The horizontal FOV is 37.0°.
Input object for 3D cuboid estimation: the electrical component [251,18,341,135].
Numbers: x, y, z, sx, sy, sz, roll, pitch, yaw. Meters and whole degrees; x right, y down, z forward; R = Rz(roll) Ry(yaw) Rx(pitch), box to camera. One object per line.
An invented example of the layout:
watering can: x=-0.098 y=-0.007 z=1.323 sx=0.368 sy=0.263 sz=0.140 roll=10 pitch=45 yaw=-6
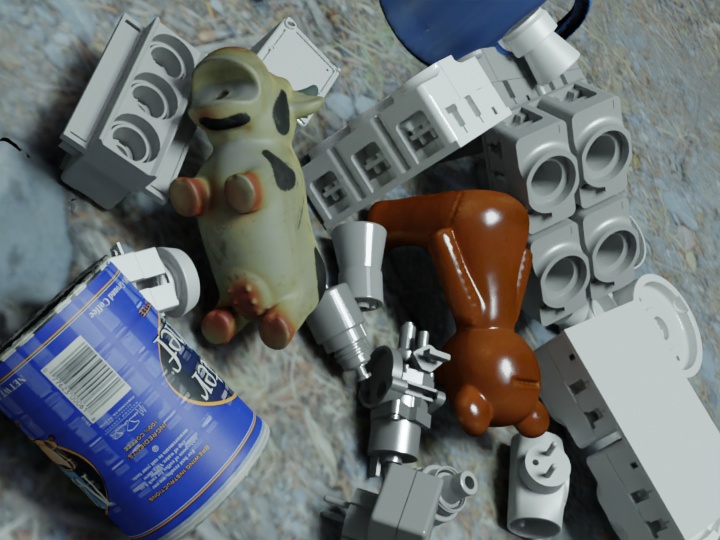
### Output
electrical component: x=-0.070 y=-0.137 z=0.836 sx=0.062 sy=0.061 sz=0.096 roll=44 pitch=44 yaw=-17

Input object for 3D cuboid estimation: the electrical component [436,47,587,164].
electrical component: x=0.121 y=-0.156 z=0.999 sx=0.186 sy=0.105 sz=0.060 roll=-19 pitch=81 yaw=-48

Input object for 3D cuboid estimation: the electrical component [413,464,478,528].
electrical component: x=0.058 y=0.163 z=0.787 sx=0.048 sy=0.062 sz=0.048 roll=23 pitch=53 yaw=-34

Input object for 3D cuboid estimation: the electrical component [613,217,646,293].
electrical component: x=0.238 y=-0.024 z=1.087 sx=0.099 sy=0.064 sz=0.099 roll=16 pitch=52 yaw=-22

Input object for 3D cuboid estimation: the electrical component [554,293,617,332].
electrical component: x=0.204 y=0.040 z=1.013 sx=0.079 sy=0.044 sz=0.077 roll=25 pitch=52 yaw=-32

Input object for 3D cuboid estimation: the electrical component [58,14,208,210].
electrical component: x=-0.155 y=-0.105 z=0.733 sx=0.079 sy=0.063 sz=0.121 roll=35 pitch=47 yaw=-25

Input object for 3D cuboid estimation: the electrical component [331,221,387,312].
electrical component: x=0.000 y=0.000 z=0.841 sx=0.044 sy=0.044 sz=0.065 roll=16 pitch=62 yaw=-38

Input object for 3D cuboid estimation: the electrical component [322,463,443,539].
electrical component: x=0.010 y=0.172 z=0.734 sx=0.076 sy=0.083 sz=0.047 roll=16 pitch=46 yaw=10

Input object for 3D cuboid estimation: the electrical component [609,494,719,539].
electrical component: x=0.264 y=0.205 z=0.962 sx=0.108 sy=0.060 sz=0.108 roll=19 pitch=53 yaw=-27

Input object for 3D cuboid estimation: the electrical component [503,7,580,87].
electrical component: x=0.159 y=-0.196 z=0.943 sx=0.055 sy=0.045 sz=0.045 roll=49 pitch=43 yaw=-10

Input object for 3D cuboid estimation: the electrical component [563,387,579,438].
electrical component: x=0.205 y=0.106 z=0.978 sx=0.079 sy=0.043 sz=0.077 roll=-5 pitch=71 yaw=-46

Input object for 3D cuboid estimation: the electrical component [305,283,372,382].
electrical component: x=-0.014 y=0.046 z=0.801 sx=0.040 sy=0.040 sz=0.078 roll=-23 pitch=85 yaw=-48

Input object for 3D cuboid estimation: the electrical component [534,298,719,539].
electrical component: x=0.231 y=0.130 z=0.899 sx=0.105 sy=0.060 sz=0.186 roll=-17 pitch=73 yaw=-40

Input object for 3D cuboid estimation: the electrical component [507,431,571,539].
electrical component: x=0.146 y=0.165 z=0.863 sx=0.044 sy=0.079 sz=0.077 roll=10 pitch=54 yaw=-2

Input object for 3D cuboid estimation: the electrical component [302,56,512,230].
electrical component: x=0.029 y=-0.102 z=0.845 sx=0.061 sy=0.150 sz=0.089 roll=58 pitch=41 yaw=-3

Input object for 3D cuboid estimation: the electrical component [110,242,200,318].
electrical component: x=-0.138 y=0.012 z=0.696 sx=0.055 sy=0.048 sz=0.066 roll=-18 pitch=81 yaw=-40

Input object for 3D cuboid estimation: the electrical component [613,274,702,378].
electrical component: x=0.280 y=0.065 z=1.062 sx=0.108 sy=0.060 sz=0.108 roll=23 pitch=53 yaw=-34

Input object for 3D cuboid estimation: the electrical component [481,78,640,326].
electrical component: x=0.177 y=-0.055 z=0.929 sx=0.105 sy=0.060 sz=0.186 roll=-25 pitch=124 yaw=-17
